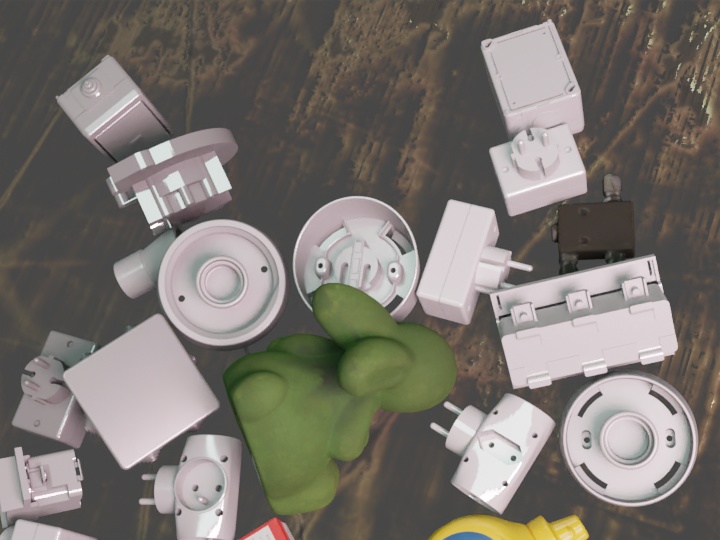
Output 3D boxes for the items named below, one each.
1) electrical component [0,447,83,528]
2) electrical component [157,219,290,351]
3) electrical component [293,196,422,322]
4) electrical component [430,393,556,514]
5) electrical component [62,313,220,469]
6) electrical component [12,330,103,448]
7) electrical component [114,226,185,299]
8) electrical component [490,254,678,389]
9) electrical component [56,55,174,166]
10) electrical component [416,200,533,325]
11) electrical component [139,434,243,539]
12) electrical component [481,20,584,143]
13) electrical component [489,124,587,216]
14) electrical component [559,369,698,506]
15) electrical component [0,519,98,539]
[{"bbox_3d":[-0.250,0.168,0.839,0.064,0.081,0.042,-10,65,-22],"label":"electrical component"},{"bbox_3d":[-0.109,0.011,0.850,0.108,0.060,0.108,0,87,-6],"label":"electrical component"},{"bbox_3d":[0.000,0.000,0.839,0.099,0.064,0.099,-4,71,12],"label":"electrical component"},{"bbox_3d":[0.090,0.125,0.789,0.079,0.043,0.077,29,78,23],"label":"electrical component"},{"bbox_3d":[-0.170,0.095,0.838,0.100,0.048,0.099,-33,89,-17],"label":"electrical component"},{"bbox_3d":[-0.247,0.091,0.866,0.047,0.075,0.083,13,73,19],"label":"electrical component"},{"bbox_3d":[-0.173,-0.004,0.906,0.065,0.044,0.044,-27,65,8],"label":"electrical component"},{"bbox_3d":[0.164,0.043,0.784,0.121,0.063,0.078,-13,107,8],"label":"electrical component"},{"bbox_3d":[-0.212,-0.134,0.934,0.062,0.096,0.061,-40,68,-3],"label":"electrical component"},{"bbox_3d":[0.095,-0.001,0.835,0.076,0.047,0.083,15,73,17],"label":"electrical component"},{"bbox_3d":[-0.132,0.168,0.825,0.079,0.044,0.077,-2,69,13],"label":"electrical component"},{"bbox_3d":[0.140,-0.153,0.879,0.062,0.061,0.096,-17,58,7],"label":"electrical component"},{"bbox_3d":[0.138,-0.086,0.841,0.066,0.076,0.047,-17,66,7],"label":"electrical component"},{"bbox_3d":[0.191,0.119,0.768,0.099,0.064,0.099,-2,83,13],"label":"electrical component"},{"bbox_3d":[-0.254,0.218,0.824,0.077,0.065,0.047,7,71,16],"label":"electrical component"}]
